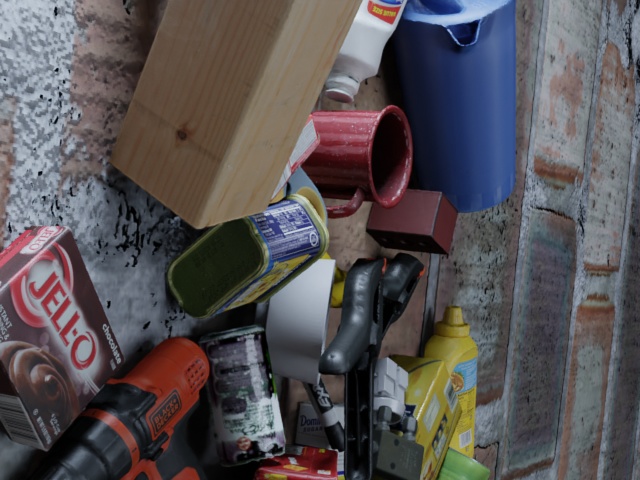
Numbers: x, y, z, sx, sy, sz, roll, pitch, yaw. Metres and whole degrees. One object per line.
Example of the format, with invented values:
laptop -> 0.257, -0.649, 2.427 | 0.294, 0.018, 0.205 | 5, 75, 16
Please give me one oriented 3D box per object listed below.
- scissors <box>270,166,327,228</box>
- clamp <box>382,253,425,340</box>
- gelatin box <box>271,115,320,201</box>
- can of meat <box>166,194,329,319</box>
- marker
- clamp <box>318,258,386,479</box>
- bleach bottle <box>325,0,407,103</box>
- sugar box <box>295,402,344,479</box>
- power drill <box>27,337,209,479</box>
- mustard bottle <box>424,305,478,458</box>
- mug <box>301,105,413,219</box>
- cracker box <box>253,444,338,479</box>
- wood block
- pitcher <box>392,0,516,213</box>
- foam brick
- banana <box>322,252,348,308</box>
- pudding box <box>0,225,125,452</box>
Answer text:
scissors -> -0.020, -0.078, 0.920 | 0.096, 0.016, 0.201 | 28, 68, -28
clamp -> 0.071, 0.055, 1.102 | 0.171, 0.039, 0.120 | -55, 166, -49
gelatin box -> -0.052, -0.067, 0.838 | 0.089, 0.073, 0.030 | -54, 139, -43
can of meat -> -0.057, 0.014, 0.820 | 0.057, 0.102, 0.083 | 58, 32, 10
marker -> -0.003, 0.139, 0.978 | 0.020, 0.020, 0.121 | -33, 102, -55
clamp -> 0.035, 0.100, 0.947 | 0.210, 0.036, 0.164 | -75, 161, -52
bleach bottle -> 0.052, -0.247, 1.009 | 0.102, 0.068, 0.251 | 33, 68, -57
sugar box -> 0.006, 0.247, 1.035 | 0.093, 0.048, 0.176 | 19, 75, -61
power drill -> -0.127, 0.189, 0.766 | 0.184, 0.057, 0.187 | -45, 134, -45
mustard bottle -> 0.155, 0.174, 1.277 | 0.096, 0.058, 0.192 | -8, 103, -55
mug -> 0.025, -0.067, 0.970 | 0.093, 0.082, 0.117 | 59, 45, -48
cracker box -> -0.031, 0.288, 0.890 | 0.164, 0.072, 0.214 | 81, 16, -86
wood block -> -0.052, -0.122, 0.719 | 0.090, 0.091, 0.206 | -19, 141, -58
pitcher -> 0.148, -0.160, 1.149 | 0.149, 0.145, 0.243 | -40, 134, -36
foam brick -> 0.096, -0.020, 1.114 | 0.053, 0.078, 0.051 | 39, 63, -55
banana -> -0.002, 0.019, 0.990 | 0.197, 0.037, 0.069 | 46, 29, -57
pudding box -> -0.176, 0.060, 0.669 | 0.089, 0.039, 0.113 | -52, 138, -45
